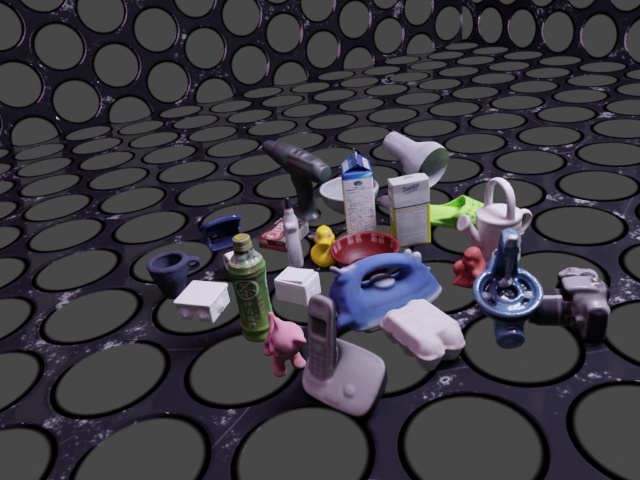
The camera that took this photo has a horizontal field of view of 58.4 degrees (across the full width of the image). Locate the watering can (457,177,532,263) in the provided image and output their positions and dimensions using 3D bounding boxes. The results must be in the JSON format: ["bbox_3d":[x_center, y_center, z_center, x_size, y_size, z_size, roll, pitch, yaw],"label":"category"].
[{"bbox_3d":[0.388,-0.041,1.262,0.173,0.194,0.100,-26,33,-32],"label":"watering can"}]

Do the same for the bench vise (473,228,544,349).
[{"bbox_3d":[0.330,0.061,1.057,0.121,0.220,0.207,-10,28,-6],"label":"bench vise"}]

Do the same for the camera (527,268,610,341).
[{"bbox_3d":[0.455,0.108,1.067,0.136,0.101,0.143,-1,29,11],"label":"camera"}]

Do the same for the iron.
[{"bbox_3d":[0.131,0.083,1.147,0.259,0.142,0.118,-17,29,-18],"label":"iron"}]

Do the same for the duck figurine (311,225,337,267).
[{"bbox_3d":[0.013,0.005,1.379,0.077,0.086,0.104,-5,28,4],"label":"duck figurine"}]

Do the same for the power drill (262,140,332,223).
[{"bbox_3d":[-0.064,-0.161,1.576,0.228,0.209,0.076,17,36,37],"label":"power drill"}]

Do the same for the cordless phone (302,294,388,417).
[{"bbox_3d":[0.036,0.184,0.933,0.147,0.185,0.094,14,35,34],"label":"cordless phone"}]

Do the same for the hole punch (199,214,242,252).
[{"bbox_3d":[-0.262,-0.032,1.506,0.109,0.091,0.100,-18,30,-20],"label":"hole punch"}]

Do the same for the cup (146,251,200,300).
[{"bbox_3d":[-0.324,0.083,1.302,0.118,0.095,0.091,-10,28,-6],"label":"cup"}]

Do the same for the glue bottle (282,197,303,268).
[{"bbox_3d":[-0.067,-0.022,1.354,0.037,0.173,0.078,-9,28,-4],"label":"glue bottle"}]

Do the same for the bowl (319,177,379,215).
[{"bbox_3d":[0.084,-0.117,1.602,0.167,0.075,0.167,-5,28,3],"label":"bowl"}]

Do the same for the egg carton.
[{"bbox_3d":[0.187,0.170,1.047,0.107,0.069,0.149,-21,31,-24],"label":"egg carton"}]

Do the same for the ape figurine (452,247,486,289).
[{"bbox_3d":[0.320,0.056,1.206,0.076,0.092,0.077,-11,28,-6],"label":"ape figurine"}]

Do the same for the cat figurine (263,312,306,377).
[{"bbox_3d":[-0.067,0.178,1.039,0.067,0.118,0.127,-17,29,-18],"label":"cat figurine"}]

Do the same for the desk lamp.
[{"bbox_3d":[0.239,-0.175,1.528,0.118,0.214,0.202,-26,33,-31],"label":"desk lamp"}]
